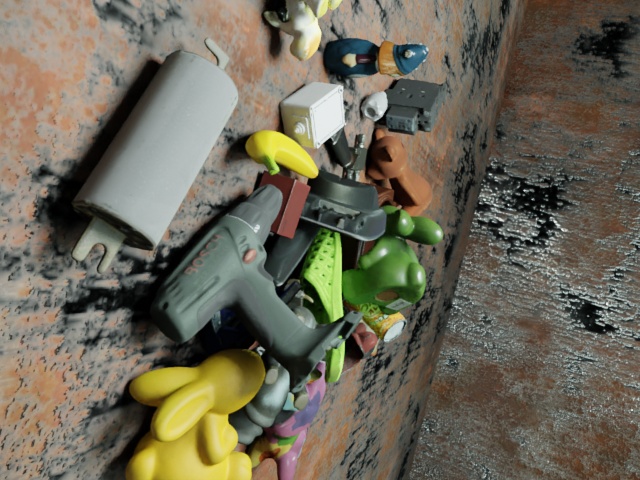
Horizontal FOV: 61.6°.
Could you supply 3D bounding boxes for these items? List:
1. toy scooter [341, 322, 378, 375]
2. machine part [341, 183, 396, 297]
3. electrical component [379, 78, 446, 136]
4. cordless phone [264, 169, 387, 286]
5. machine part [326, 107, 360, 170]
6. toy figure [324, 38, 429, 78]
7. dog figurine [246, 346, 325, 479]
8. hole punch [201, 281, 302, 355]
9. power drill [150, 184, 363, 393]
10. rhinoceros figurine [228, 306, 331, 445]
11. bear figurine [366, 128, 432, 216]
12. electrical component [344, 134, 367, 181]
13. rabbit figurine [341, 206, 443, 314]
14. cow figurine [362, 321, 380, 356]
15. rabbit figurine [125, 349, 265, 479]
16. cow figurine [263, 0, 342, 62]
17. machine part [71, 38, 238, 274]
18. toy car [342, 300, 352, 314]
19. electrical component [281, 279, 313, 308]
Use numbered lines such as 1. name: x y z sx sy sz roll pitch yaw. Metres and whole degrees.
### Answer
1. toy scooter: 0.027 0.195 0.945 0.184 0.075 0.135 -22 154 -20
2. machine part: 0.075 -0.002 1.026 0.201 0.087 0.200 -25 126 -60
3. electrical component: 0.182 -0.267 1.079 0.058 0.115 0.134 77 33 -44
4. cordless phone: -0.001 -0.002 0.772 0.184 0.147 0.088 -57 154 -26
5. machine part: 0.031 -0.171 0.886 0.138 0.039 0.084 59 41 -58
6. toy figure: 0.084 -0.269 0.794 0.064 0.155 0.057 -65 153 -27
7. dog figurine: -0.066 0.280 0.840 0.191 0.109 0.219 7 99 -68
8. hole punch: -0.100 0.088 0.691 0.115 0.092 0.142 -55 178 40
9. power drill: -0.054 0.051 0.605 0.232 0.207 0.086 -44 172 -36
10. rhinoceros figurine: -0.062 0.171 0.694 0.073 0.112 0.190 36 75 -27
11. bear figurine: 0.147 -0.124 1.115 0.132 0.120 0.195 -39 131 15
12. electrical component: 0.065 -0.150 0.994 0.063 0.021 0.094 -13 116 -65
13. rabbit figurine: 0.109 0.011 0.859 0.159 0.121 0.170 -45 -142 50
14. cow figurine: 0.132 0.160 1.266 0.195 0.086 0.127 -56 157 -38
15. rabbit figurine: -0.137 0.192 0.605 0.162 0.122 0.173 35 90 -44
16. cow figurine: -0.023 -0.301 0.627 0.068 0.098 0.167 -51 167 -55
17. machine part: -0.141 -0.080 0.479 0.079 0.079 0.243 64 44 -57
18. toy car: 0.049 0.144 1.053 0.089 0.053 0.202 -45 172 26
19. electrical component: -0.050 0.102 0.790 0.045 0.078 0.102 -83 -177 -68
